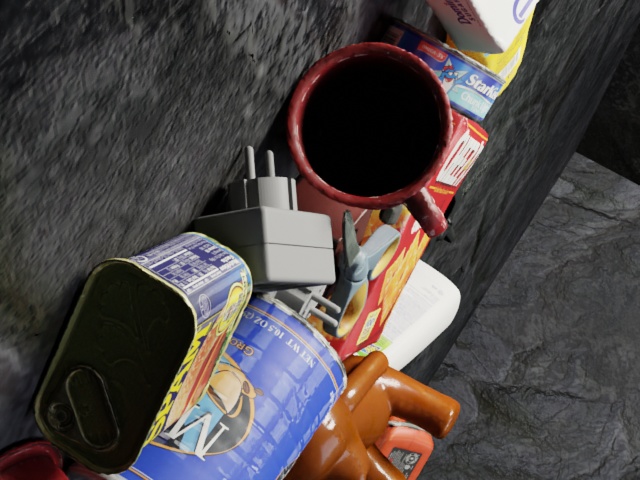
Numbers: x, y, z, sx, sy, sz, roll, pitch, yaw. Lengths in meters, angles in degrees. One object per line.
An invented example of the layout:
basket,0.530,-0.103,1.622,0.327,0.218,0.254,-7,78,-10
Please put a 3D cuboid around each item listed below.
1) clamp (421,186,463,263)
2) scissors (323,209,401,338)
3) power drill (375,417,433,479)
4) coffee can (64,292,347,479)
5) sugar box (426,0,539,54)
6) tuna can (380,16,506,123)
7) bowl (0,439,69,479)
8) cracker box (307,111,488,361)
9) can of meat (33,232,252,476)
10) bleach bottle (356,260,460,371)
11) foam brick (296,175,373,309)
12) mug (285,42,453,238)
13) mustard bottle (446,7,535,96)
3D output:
clamp,0.140,-0.021,1.266,0.120,0.039,0.172,-50,165,-43
scissors,0.031,0.002,0.697,0.096,0.016,0.202,-54,167,-26
power drill,0.034,0.196,1.097,0.185,0.057,0.188,-64,-151,20
coffee can,-0.063,0.111,0.617,0.140,0.103,0.103,-53,166,-30
sugar box,0.127,-0.213,0.672,0.093,0.048,0.176,45,70,-43
tuna can,0.077,-0.111,0.700,0.034,0.086,0.086,-60,168,10
bowl,-0.158,0.179,0.515,0.162,0.055,0.162,-55,166,-21
cracker box,0.053,-0.013,0.867,0.214,0.072,0.164,-62,168,7
can of meat,-0.082,0.050,0.518,0.102,0.057,0.083,-63,170,18
bleach bottle,0.037,0.093,1.032,0.250,0.103,0.068,-31,146,-49
foam brick,-0.005,0.001,0.715,0.052,0.051,0.078,-49,164,-40
mug,0.038,-0.052,0.629,0.093,0.117,0.081,-37,173,3
mustard bottle,0.135,-0.181,0.833,0.096,0.058,0.191,-50,166,-16
